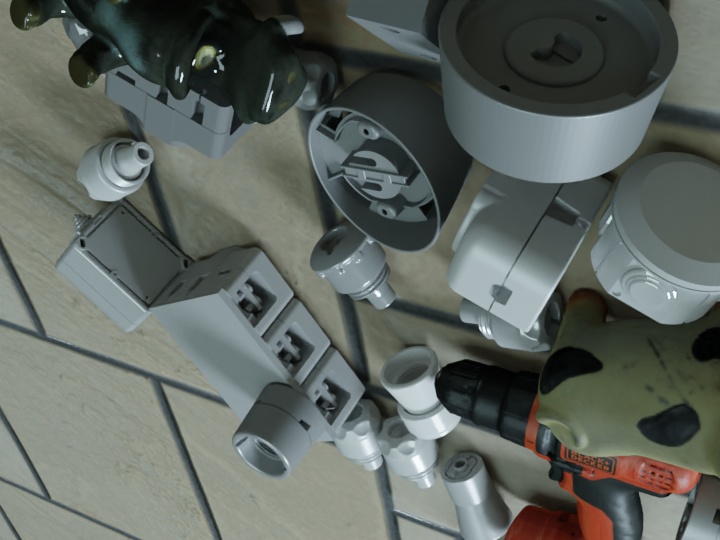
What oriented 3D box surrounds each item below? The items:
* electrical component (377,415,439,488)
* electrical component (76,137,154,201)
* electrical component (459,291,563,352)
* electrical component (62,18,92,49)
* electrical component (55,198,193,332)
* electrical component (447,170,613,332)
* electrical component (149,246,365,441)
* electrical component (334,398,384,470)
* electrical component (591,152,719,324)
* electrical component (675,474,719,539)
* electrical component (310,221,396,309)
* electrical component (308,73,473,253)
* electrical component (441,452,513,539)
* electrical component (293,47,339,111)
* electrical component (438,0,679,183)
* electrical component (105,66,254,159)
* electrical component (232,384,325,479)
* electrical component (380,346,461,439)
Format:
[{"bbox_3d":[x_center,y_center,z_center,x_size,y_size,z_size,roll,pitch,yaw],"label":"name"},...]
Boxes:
[{"bbox_3d":[0.042,0.145,0.844,0.043,0.043,0.062,3,132,36],"label":"electrical component"},{"bbox_3d":[-0.174,-0.076,0.782,0.062,0.043,0.043,-17,118,45],"label":"electrical component"},{"bbox_3d":[0.094,0.028,0.680,0.062,0.043,0.043,6,133,36],"label":"electrical component"},{"bbox_3d":[-0.168,-0.146,0.710,0.035,0.035,0.061,4,134,36],"label":"electrical component"},{"bbox_3d":[-0.194,-0.007,0.855,0.096,0.061,0.061,44,142,-9],"label":"electrical component"},{"bbox_3d":[0.090,-0.021,0.588,0.059,0.095,0.053,30,142,9],"label":"electrical component"},{"bbox_3d":[-0.075,0.059,0.831,0.089,0.061,0.150,-12,122,45],"label":"electrical component"},{"bbox_3d":[0.001,0.135,0.866,0.043,0.043,0.062,7,134,33],"label":"electrical component"},{"bbox_3d":[0.162,-0.016,0.551,0.080,0.080,0.051,31,148,8],"label":"electrical component"},{"bbox_3d":[0.238,0.166,0.704,0.047,0.055,0.055,20,140,15],"label":"electrical component"},{"bbox_3d":[0.000,0.000,0.725,0.048,0.048,0.062,-10,129,44],"label":"electrical component"},{"bbox_3d":[0.016,-0.063,0.628,0.099,0.064,0.099,22,141,19],"label":"electrical component"},{"bbox_3d":[0.089,0.176,0.843,0.044,0.044,0.065,-1,124,39],"label":"electrical component"},{"bbox_3d":[-0.045,-0.117,0.644,0.061,0.035,0.035,19,139,26],"label":"electrical component"},{"bbox_3d":[0.090,-0.089,0.510,0.108,0.108,0.060,23,147,17],"label":"electrical component"},{"bbox_3d":[-0.112,-0.117,0.683,0.089,0.050,0.055,31,142,8],"label":"electrical component"},{"bbox_3d":[-0.061,0.120,0.790,0.055,0.047,0.055,22,140,19],"label":"electrical component"},{"bbox_3d":[0.045,0.090,0.782,0.045,0.045,0.055,-1,130,39],"label":"electrical component"}]
